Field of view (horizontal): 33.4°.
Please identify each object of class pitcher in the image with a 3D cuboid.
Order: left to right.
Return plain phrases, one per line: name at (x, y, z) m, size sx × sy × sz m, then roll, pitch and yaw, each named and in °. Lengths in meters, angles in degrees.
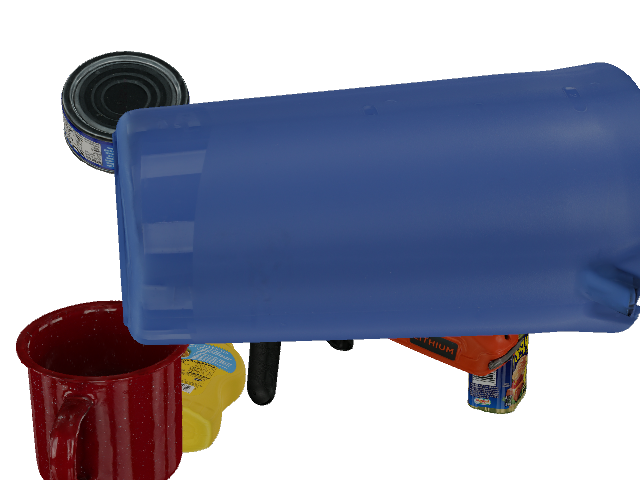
pitcher at (0.025, -0.019, 0.515) m, size 0.242 × 0.145 × 0.149 m, roll -3°, pitch -8°, yaw -10°

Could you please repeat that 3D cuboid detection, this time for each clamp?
clamp at (-0.032, 0.030, 0.971) m, size 0.036 × 0.210 × 0.164 m, roll -12°, pitch 0°, yaw 31°

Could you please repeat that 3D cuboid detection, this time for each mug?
mug at (-0.119, 0.094, 0.580) m, size 0.093 × 0.081 × 0.117 m, roll 4°, pitch 22°, yaw 5°

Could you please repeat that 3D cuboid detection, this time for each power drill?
power drill at (0.092, -0.002, 0.810) m, size 0.185 × 0.188 × 0.057 m, roll 22°, pitch 36°, yaw 33°

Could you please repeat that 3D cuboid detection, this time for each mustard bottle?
mustard bottle at (-0.130, 0.145, 1.105) m, size 0.096 × 0.058 × 0.191 m, roll 9°, pitch 22°, yaw 10°

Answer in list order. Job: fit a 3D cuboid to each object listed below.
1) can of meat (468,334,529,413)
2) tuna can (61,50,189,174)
can of meat at (0.197, 0.137, 1.180) m, size 0.057 × 0.084 × 0.102 m, roll 5°, pitch 10°, yaw 22°
tuna can at (-0.130, -0.087, 0.719) m, size 0.086 × 0.086 × 0.034 m, roll 0°, pitch -37°, yaw -7°
